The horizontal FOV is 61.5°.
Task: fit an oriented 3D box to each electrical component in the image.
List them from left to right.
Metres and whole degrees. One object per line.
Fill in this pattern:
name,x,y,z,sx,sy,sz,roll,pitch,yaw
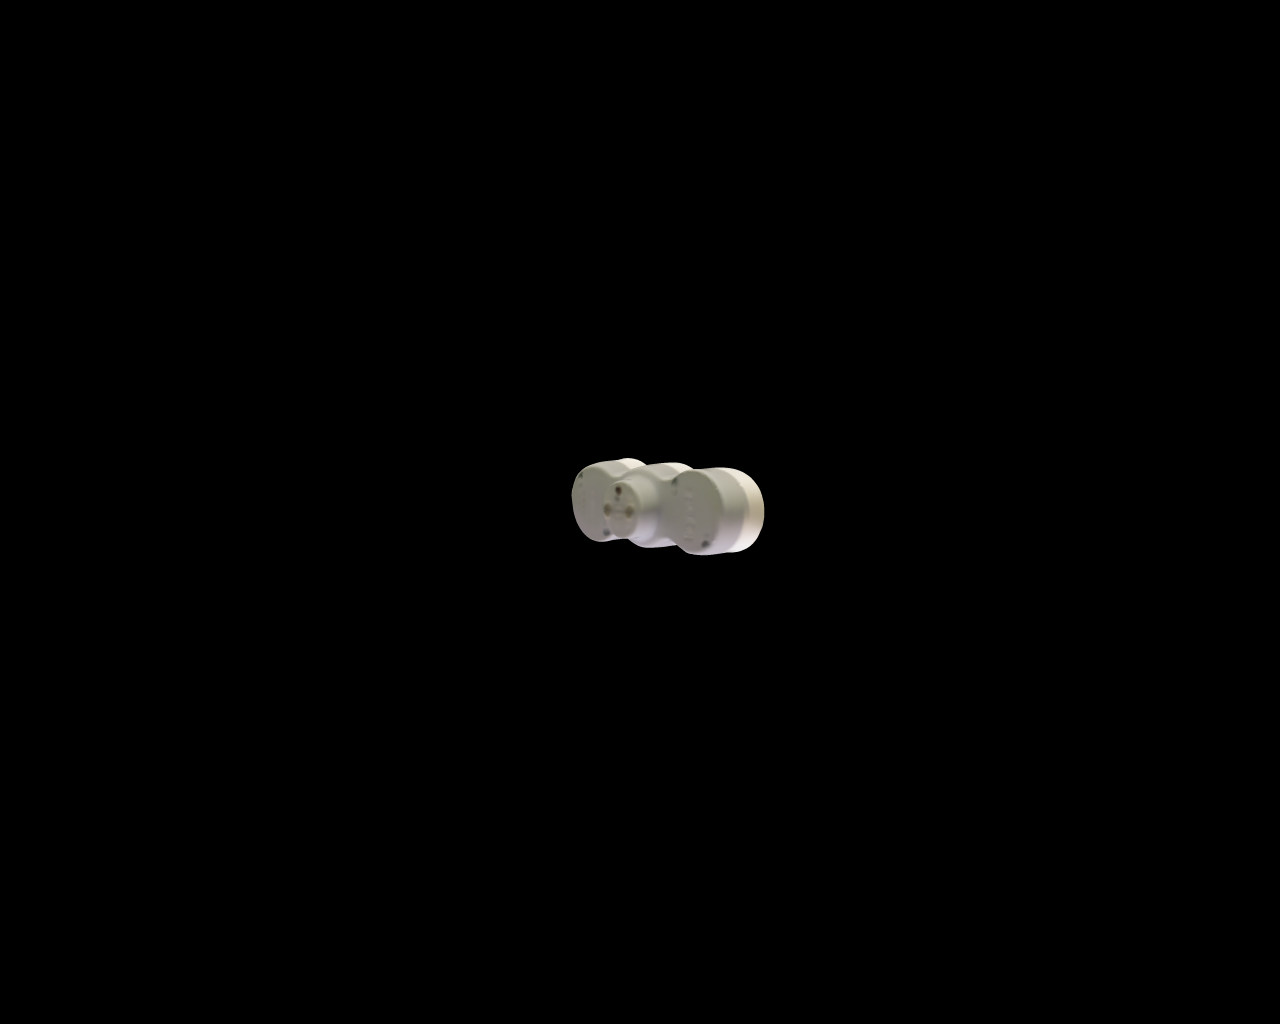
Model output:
electrical component,0.001,-0.003,0.650,0.074,0.052,0.138,-6,9,-43
